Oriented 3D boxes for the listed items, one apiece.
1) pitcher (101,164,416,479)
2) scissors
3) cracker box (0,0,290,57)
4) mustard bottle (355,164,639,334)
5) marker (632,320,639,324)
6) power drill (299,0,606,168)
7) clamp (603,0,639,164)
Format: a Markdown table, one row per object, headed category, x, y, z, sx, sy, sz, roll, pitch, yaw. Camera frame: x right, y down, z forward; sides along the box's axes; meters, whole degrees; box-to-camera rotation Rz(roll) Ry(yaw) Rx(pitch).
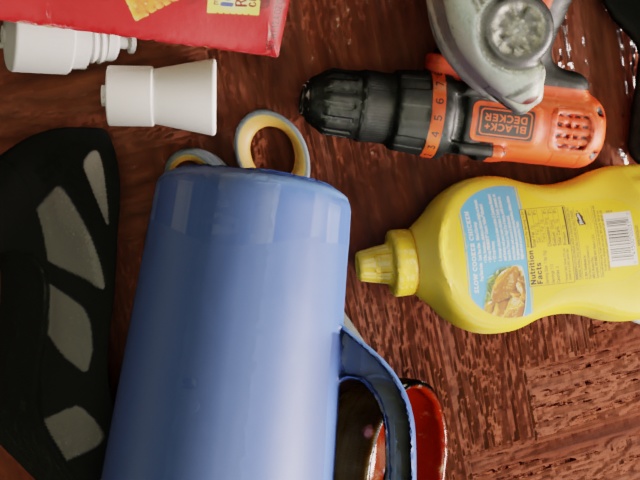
| category | x | y | z | sx | sy | sz | roll | pitch | yaw |
| --- | --- | --- | --- | --- | --- | --- | --- | --- | --- |
| pitcher | -0.038 | 0.088 | 0.573 | 0.149 | 0.145 | 0.243 | 10 | 84 | -34 |
| scissors | -0.004 | 0.001 | 0.657 | 0.201 | 0.016 | 0.096 | 39 | 92 | -14 |
| cracker box | -0.110 | -0.191 | 0.540 | 0.213 | 0.072 | 0.164 | 5 | 120 | -18 |
| mustard bottle | 0.117 | 0.008 | 0.654 | 0.191 | 0.058 | 0.096 | -5 | 83 | -8 |
| marker | 0.233 | 0.054 | 0.704 | 0.121 | 0.020 | 0.020 | 18 | 97 | -12 |
| power drill | 0.087 | -0.140 | 0.627 | 0.184 | 0.057 | 0.188 | 6 | 101 | -8 |
| clamp | 0.211 | -0.128 | 0.646 | 0.120 | 0.039 | 0.171 | -31 | 88 | 32 |
